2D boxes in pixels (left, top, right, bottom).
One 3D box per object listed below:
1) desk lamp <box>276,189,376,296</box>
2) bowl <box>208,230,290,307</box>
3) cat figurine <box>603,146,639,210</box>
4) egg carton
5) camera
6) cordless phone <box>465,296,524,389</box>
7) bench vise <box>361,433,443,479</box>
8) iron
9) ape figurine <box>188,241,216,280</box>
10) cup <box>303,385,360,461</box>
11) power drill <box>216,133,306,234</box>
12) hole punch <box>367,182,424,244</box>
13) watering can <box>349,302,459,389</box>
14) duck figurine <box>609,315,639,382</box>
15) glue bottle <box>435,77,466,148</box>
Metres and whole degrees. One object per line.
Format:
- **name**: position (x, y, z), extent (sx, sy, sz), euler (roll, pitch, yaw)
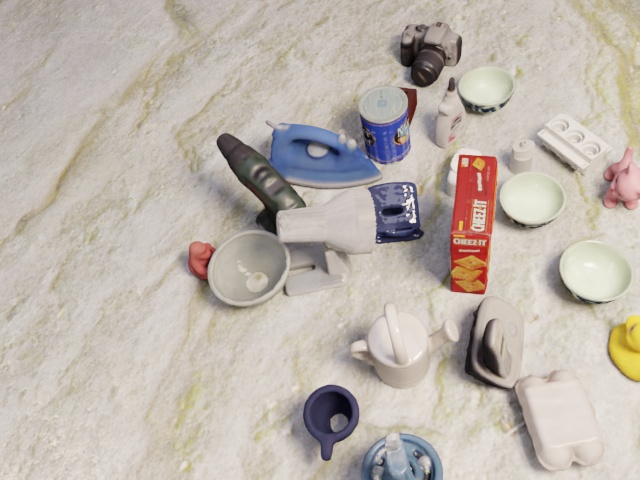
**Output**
- **desk lamp**: position (0.010, 0.004, 1.060), extent (0.203, 0.214, 0.118), euler (-13, 57, 4)
- **bowl**: position (-0.132, 0.067, 1.134), extent (0.167, 0.075, 0.167), euler (-5, 58, 9)
- **cat figurine**: position (0.578, -0.116, 1.071), extent (0.067, 0.118, 0.128), euler (6, 61, 15)
- **egg carton**: position (0.376, 0.281, 0.901), extent (0.107, 0.069, 0.150), euler (-13, 57, 4)
- **camera**: position (0.248, -0.440, 1.347), extent (0.142, 0.101, 0.137), euler (18, 64, 21)
- **cordless phone**: position (0.289, 0.149, 0.930), extent (0.094, 0.185, 0.147), euler (6, 61, 15)
- **bench vise**: position (0.134, 0.361, 0.813), extent (0.121, 0.220, 0.207), euler (-28, 58, -6)
- **iron**: position (0.004, -0.194, 1.224), extent (0.257, 0.142, 0.119), euler (10, 62, 18)
- **ape figurine**: position (-0.238, 0.036, 1.164), extent (0.076, 0.092, 0.078), euler (1, 60, 13)
- **cup**: position (0.023, 0.309, 0.943), extent (0.091, 0.095, 0.118), euler (1, 59, 12)
- **power drill**: position (-0.108, -0.091, 1.145), extent (0.076, 0.209, 0.229), euler (-42, 60, -14)
- **hole punch**: position (0.148, -0.054, 1.139), extent (0.108, 0.091, 0.101), euler (-6, 58, 8)
- **watering can**: position (0.137, 0.165, 0.947), extent (0.173, 0.194, 0.100), euler (-28, 58, -6)
- **duck figurine**: position (0.519, 0.172, 0.928), extent (0.077, 0.086, 0.104), euler (-10, 58, 6)
- **glue bottle**: position (0.273, -0.272, 1.196), extent (0.037, 0.173, 0.078), euler (36, 72, 28)
